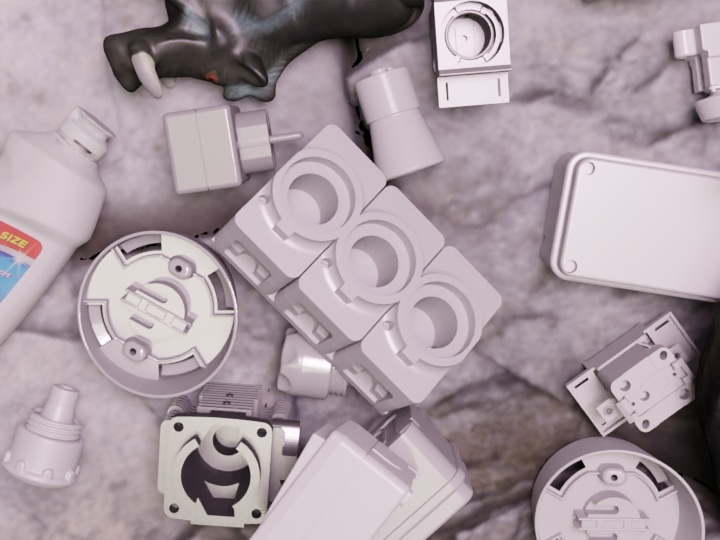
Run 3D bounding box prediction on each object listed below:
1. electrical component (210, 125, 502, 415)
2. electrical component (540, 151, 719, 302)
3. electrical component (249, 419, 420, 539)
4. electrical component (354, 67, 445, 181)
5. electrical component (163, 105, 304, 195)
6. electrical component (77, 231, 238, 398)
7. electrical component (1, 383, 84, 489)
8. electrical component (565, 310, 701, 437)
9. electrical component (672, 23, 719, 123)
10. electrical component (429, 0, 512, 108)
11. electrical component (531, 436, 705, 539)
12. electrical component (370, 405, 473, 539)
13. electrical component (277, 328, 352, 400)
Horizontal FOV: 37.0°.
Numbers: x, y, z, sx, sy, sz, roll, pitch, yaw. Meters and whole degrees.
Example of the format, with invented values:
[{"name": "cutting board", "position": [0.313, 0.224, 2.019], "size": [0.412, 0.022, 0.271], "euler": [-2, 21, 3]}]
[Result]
[{"name": "electrical component", "position": [0.000, 0.000, 0.639], "size": [0.150, 0.062, 0.089], "euler": [45, 65, -6]}, {"name": "electrical component", "position": [0.174, -0.028, 0.659], "size": [0.113, 0.057, 0.078], "euler": [8, 98, -2]}, {"name": "electrical component", "position": [-0.020, 0.136, 0.599], "size": [0.061, 0.062, 0.096], "euler": [38, 93, 7]}, {"name": "electrical component", "position": [0.022, -0.090, 0.656], "size": [0.044, 0.044, 0.065], "euler": [-18, 93, 2]}, {"name": "electrical component", "position": [-0.072, -0.075, 0.644], "size": [0.077, 0.065, 0.047], "euler": [-8, 98, 0]}, {"name": "electrical component", "position": [-0.121, 0.024, 0.657], "size": [0.099, 0.064, 0.099], "euler": [0, 98, -1]}, {"name": "electrical component", "position": [-0.195, 0.103, 0.678], "size": [0.048, 0.048, 0.062], "euler": [18, 90, -3]}, {"name": "electrical component", "position": [0.175, 0.068, 0.669], "size": [0.081, 0.064, 0.042], "euler": [-37, 98, 4]}, {"name": "electrical component", "position": [0.226, -0.120, 0.653], "size": [0.066, 0.048, 0.055], "euler": [-7, 91, 0]}, {"name": "electrical component", "position": [0.063, -0.138, 0.638], "size": [0.042, 0.064, 0.081], "euler": [-4, 99, -2]}, {"name": "electrical component", "position": [0.159, 0.156, 0.680], "size": [0.099, 0.064, 0.099], "euler": [0, 98, -1]}, {"name": "electrical component", "position": [0.011, 0.144, 0.670], "size": [0.113, 0.078, 0.057], "euler": [-43, 94, 5]}, {"name": "electrical component", "position": [-0.020, 0.061, 0.675], "size": [0.062, 0.043, 0.043], "euler": [10, 98, -4]}]
